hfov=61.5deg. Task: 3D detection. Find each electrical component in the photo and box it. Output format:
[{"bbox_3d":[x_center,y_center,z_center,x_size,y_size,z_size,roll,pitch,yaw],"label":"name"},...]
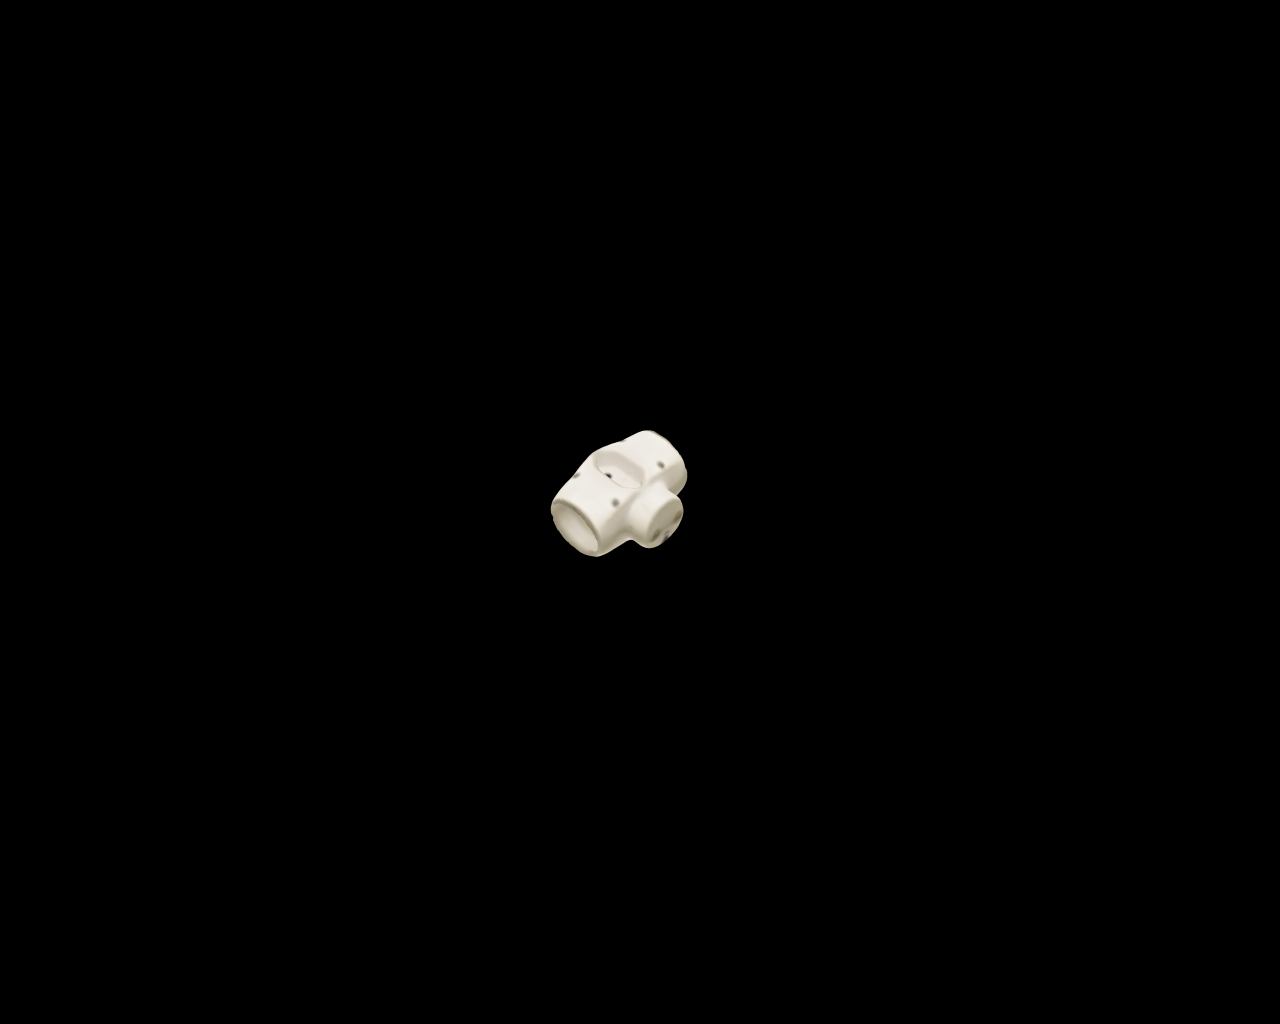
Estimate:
[{"bbox_3d":[0.001,-0.003,0.650,0.079,0.043,0.077,36,58,27],"label":"electrical component"}]
